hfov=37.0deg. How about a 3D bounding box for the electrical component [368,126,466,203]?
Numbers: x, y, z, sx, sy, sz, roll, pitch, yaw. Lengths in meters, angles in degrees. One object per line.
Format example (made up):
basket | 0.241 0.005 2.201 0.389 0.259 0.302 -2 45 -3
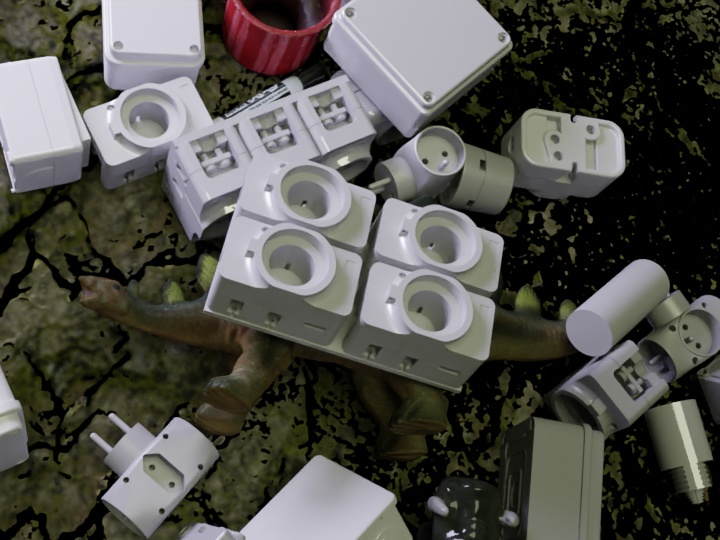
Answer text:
electrical component | 0.038 -0.076 0.875 0.079 0.077 0.043 -22 79 -21

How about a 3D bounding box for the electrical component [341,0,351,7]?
electrical component | 0.001 -0.252 0.916 0.054 0.095 0.059 -41 87 -24

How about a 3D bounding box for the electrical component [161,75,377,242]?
electrical component | -0.070 -0.082 0.840 0.150 0.089 0.061 -25 80 -22

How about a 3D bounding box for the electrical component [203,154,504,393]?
electrical component | 0.000 0.000 0.740 0.186 0.060 0.105 18 56 -9

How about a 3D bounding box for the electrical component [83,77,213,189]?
electrical component | -0.166 -0.109 0.840 0.089 0.055 0.050 -24 80 -22

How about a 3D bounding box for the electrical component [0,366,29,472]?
electrical component | -0.264 0.104 0.708 0.078 0.113 0.057 -23 76 -22

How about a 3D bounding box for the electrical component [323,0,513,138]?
electrical component | 0.046 -0.182 0.865 0.109 0.056 0.108 -41 86 -24

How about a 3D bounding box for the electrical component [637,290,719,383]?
electrical component | 0.269 0.043 0.918 0.077 0.044 0.079 -31 82 -23

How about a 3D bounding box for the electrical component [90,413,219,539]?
electrical component | -0.155 0.136 0.765 0.079 0.043 0.077 41 66 1

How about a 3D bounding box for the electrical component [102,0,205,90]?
electrical component | -0.169 -0.207 0.872 0.078 0.057 0.113 -1 72 -16

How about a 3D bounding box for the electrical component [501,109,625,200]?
electrical component | 0.173 -0.098 0.931 0.095 0.059 0.053 7 70 -13

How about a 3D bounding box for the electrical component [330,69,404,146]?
electrical component | 0.026 -0.146 0.909 0.095 0.053 0.059 -24 80 -22

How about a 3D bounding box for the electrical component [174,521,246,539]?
electrical component | -0.116 0.216 0.720 0.100 0.100 0.048 -45 101 -24

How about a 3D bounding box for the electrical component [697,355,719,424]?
electrical component | 0.334 0.100 0.899 0.062 0.096 0.061 -35 112 -23

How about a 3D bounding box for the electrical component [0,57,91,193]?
electrical component | -0.245 -0.116 0.816 0.061 0.061 0.096 -14 76 -20

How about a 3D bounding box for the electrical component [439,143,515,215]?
electrical component | 0.098 -0.075 0.906 0.047 0.055 0.055 13 69 -16

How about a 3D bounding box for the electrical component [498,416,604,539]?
electrical component | 0.143 0.175 0.819 0.057 0.078 0.113 11 69 -9

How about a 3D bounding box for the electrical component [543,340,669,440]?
electrical component | 0.190 0.100 0.851 0.056 0.089 0.050 -36 84 -23

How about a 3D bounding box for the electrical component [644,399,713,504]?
electrical component | 0.265 0.151 0.881 0.043 0.043 0.081 -7 74 -18

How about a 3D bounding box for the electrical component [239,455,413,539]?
electrical component | -0.024 0.189 0.758 0.100 0.100 0.048 -43 126 -25
